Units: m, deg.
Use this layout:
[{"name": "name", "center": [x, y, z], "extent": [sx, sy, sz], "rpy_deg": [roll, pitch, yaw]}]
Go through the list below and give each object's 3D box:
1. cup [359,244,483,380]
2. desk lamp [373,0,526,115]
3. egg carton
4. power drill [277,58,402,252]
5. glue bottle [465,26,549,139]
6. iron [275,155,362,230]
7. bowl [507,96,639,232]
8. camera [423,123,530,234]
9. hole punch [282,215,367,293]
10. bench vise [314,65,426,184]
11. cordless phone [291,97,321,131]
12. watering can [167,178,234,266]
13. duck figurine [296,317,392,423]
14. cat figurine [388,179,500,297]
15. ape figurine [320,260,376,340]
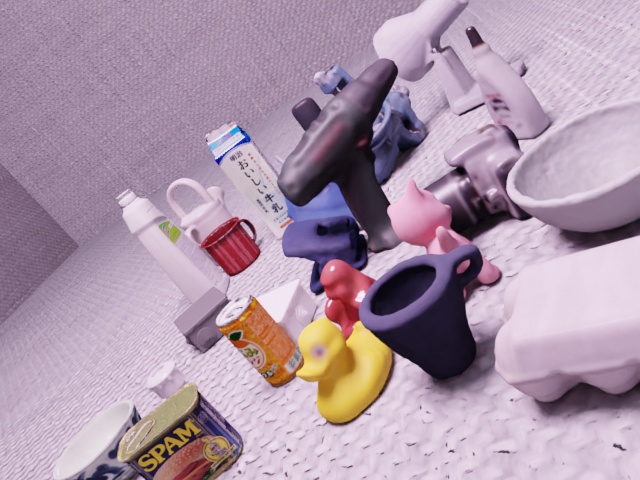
[{"name": "cup", "center": [0.105, 0.066, 0.502], "extent": [0.118, 0.095, 0.091], "rpy_deg": [-36, 19, 2]}, {"name": "desk lamp", "center": [0.228, -0.342, 1.041], "extent": [0.202, 0.214, 0.118], "rpy_deg": [-20, 26, 40]}, {"name": "egg carton", "center": [0.198, 0.056, 0.403], "extent": [0.150, 0.069, 0.107], "rpy_deg": [-22, 24, 37]}, {"name": "power drill", "center": [0.063, -0.101, 0.782], "extent": [0.230, 0.209, 0.075], "rpy_deg": [-41, 20, -11]}, {"name": "glue bottle", "center": [0.245, -0.217, 0.788], "extent": [0.037, 0.173, 0.078], "rpy_deg": [-42, 20, -12]}, {"name": "iron", "center": [0.010, -0.093, 0.957], "extent": [0.119, 0.142, 0.257], "rpy_deg": [-44, 21, -19]}, {"name": "bowl", "center": [0.268, -0.059, 0.538], "extent": [0.167, 0.075, 0.167], "rpy_deg": [-32, 20, 14]}, {"name": "camera", "center": [0.177, -0.072, 0.685], "extent": [0.136, 0.101, 0.143], "rpy_deg": [-32, 20, 15]}, {"name": "hole punch", "center": [0.008, 0.003, 0.820], "extent": [0.101, 0.091, 0.108], "rpy_deg": [-31, 20, 16]}, {"name": "bench vise", "center": [0.081, -0.231, 1.033], "extent": [0.121, 0.220, 0.207], "rpy_deg": [-23, 24, 35]}, {"name": "cordless phone", "center": [-0.018, -0.178, 1.134], "extent": [0.147, 0.185, 0.094], "rpy_deg": [-35, 20, 7]}, {"name": "watering can", "center": [-0.247, -0.051, 1.227], "extent": [0.101, 0.194, 0.172], "rpy_deg": [-34, 20, 9]}, {"name": "duck figurine", "center": [0.017, 0.113, 0.562], "extent": [0.077, 0.086, 0.105], "rpy_deg": [-13, 31, 49]}, {"name": "cat figurine", "center": [0.120, -0.009, 0.612], "extent": [0.067, 0.118, 0.127], "rpy_deg": [-36, 20, 4]}, {"name": "ape figurine", "center": [0.033, 0.061, 0.641], "extent": [0.076, 0.092, 0.077], "rpy_deg": [-43, 20, -15]}]
